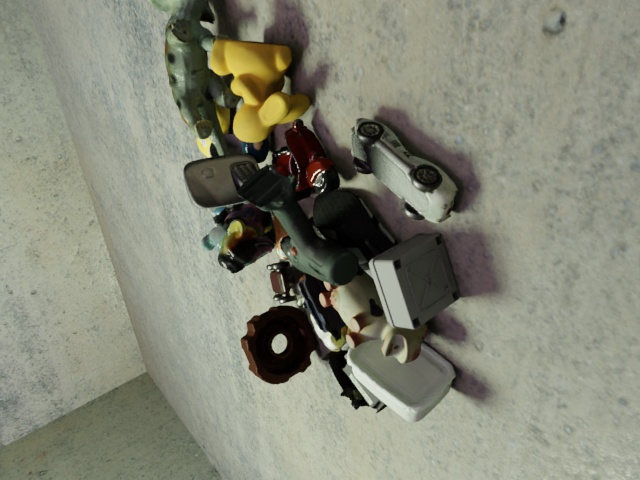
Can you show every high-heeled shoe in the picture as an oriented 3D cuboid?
[{"bbox_3d":[0.078,0.004,0.913,0.145,0.086,0.249,46,-177,-34],"label":"high-heeled shoe"}]

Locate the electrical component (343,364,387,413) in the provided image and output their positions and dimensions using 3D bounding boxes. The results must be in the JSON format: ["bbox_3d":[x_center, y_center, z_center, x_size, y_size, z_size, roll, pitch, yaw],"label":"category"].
[{"bbox_3d":[0.111,0.253,1.027,0.115,0.058,0.134,50,147,20],"label":"electrical component"}]

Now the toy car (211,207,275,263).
[{"bbox_3d":[-0.173,-0.031,1.235,0.161,0.109,0.103,57,174,-9],"label":"toy car"}]

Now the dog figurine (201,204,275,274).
[{"bbox_3d":[-0.145,-0.019,1.063,0.108,0.191,0.219,38,161,-16],"label":"dog figurine"}]

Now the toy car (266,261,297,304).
[{"bbox_3d":[-0.081,0.090,1.173,0.202,0.053,0.089,154,107,-78],"label":"toy car"}]

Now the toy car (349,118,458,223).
[{"bbox_3d":[0.111,-0.101,0.765,0.202,0.056,0.073,47,152,30],"label":"toy car"}]

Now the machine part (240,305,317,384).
[{"bbox_3d":[-0.095,0.237,1.233,0.056,0.179,0.179,-4,108,62],"label":"machine part"}]

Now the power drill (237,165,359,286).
[{"bbox_3d":[-0.046,-0.018,0.873,0.232,0.086,0.207,29,153,52],"label":"power drill"}]

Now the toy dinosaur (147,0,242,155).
[{"bbox_3d":[-0.244,-0.329,1.039,0.192,0.131,0.404,47,142,47],"label":"toy dinosaur"}]

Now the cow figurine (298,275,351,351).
[{"bbox_3d":[0.007,0.149,1.108,0.167,0.068,0.098,59,156,11],"label":"cow figurine"}]

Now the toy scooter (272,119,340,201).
[{"bbox_3d":[-0.040,-0.138,0.955,0.184,0.075,0.135,-11,102,57],"label":"toy scooter"}]

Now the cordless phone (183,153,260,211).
[{"bbox_3d":[-0.161,-0.089,0.978,0.184,0.146,0.088,-138,41,-55],"label":"cordless phone"}]

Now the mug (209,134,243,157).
[{"bbox_3d":[-0.207,-0.162,1.177,0.081,0.109,0.107,48,160,18],"label":"mug"}]

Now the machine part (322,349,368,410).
[{"bbox_3d":[0.061,0.287,1.113,0.139,0.084,0.039,54,125,33],"label":"machine part"}]

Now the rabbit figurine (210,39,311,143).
[{"bbox_3d":[-0.098,-0.249,0.922,0.163,0.122,0.173,20,111,23],"label":"rabbit figurine"}]

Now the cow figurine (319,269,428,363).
[{"bbox_3d":[0.099,0.126,0.896,0.195,0.127,0.085,50,148,38],"label":"cow figurine"}]

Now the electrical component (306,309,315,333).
[{"bbox_3d":[-0.006,0.169,1.183,0.063,0.021,0.093,14,124,54],"label":"electrical component"}]

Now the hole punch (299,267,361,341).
[{"bbox_3d":[0.025,0.104,1.002,0.142,0.116,0.092,65,158,0],"label":"hole punch"}]

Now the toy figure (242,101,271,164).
[{"bbox_3d":[-0.124,-0.226,1.040,0.064,0.058,0.154,33,134,33],"label":"toy figure"}]

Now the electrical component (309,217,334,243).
[{"bbox_3d":[-0.002,-0.002,1.025,0.102,0.045,0.078,55,147,17],"label":"electrical component"}]
